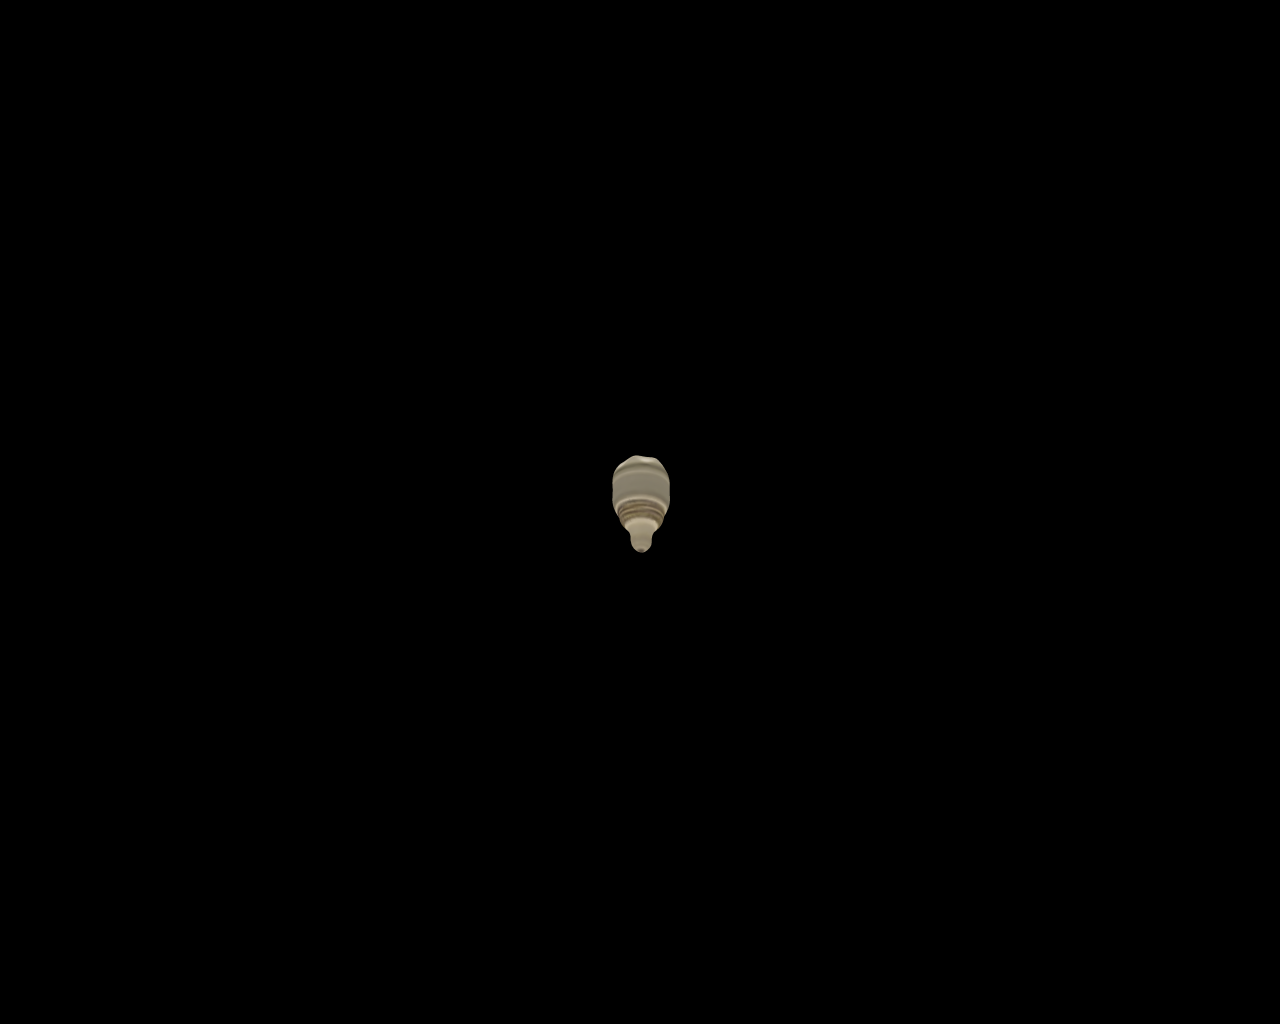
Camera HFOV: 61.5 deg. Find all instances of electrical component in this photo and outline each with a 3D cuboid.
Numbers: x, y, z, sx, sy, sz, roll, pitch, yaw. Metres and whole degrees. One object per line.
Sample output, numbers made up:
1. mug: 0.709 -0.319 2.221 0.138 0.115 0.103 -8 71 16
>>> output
1. electrical component: 0.001 -0.003 0.650 0.035 0.061 0.035 0 -32 0
